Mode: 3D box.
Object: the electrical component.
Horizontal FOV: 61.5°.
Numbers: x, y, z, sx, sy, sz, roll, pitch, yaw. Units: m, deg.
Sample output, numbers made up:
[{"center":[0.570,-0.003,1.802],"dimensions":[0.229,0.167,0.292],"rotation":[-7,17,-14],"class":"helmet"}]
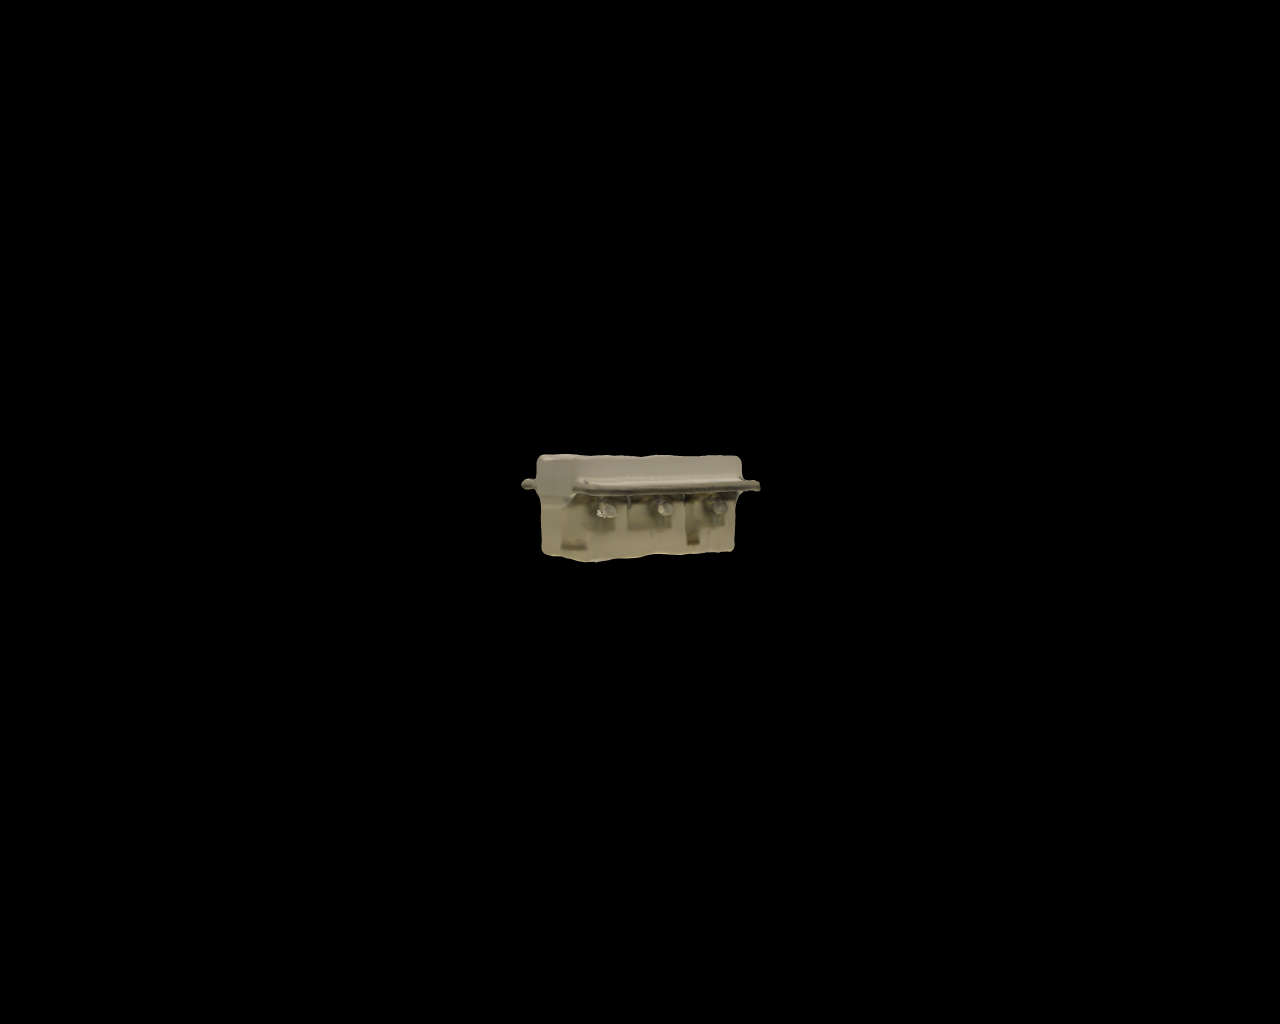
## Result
[{"center":[0.001,-0.003,0.650],"dimensions":[0.121,0.063,0.078],"rotation":[-1,3,-34],"class":"electrical component"}]
